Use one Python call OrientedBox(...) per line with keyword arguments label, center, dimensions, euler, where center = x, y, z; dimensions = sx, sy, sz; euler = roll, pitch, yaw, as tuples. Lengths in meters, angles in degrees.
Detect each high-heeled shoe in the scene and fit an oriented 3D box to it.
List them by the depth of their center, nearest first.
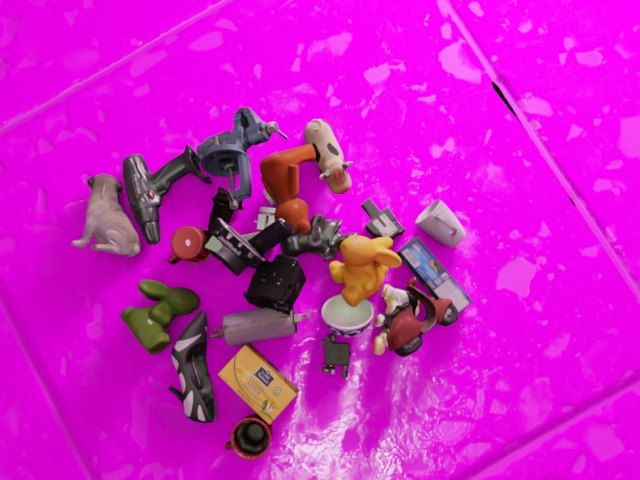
OrientedBox(label="high-heeled shoe", center=(-0.275, 0.303, 1.261), dimensions=(0.145, 0.086, 0.248), euler=(25, 102, 21))

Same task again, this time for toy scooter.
OrientedBox(label="toy scooter", center=(0.210, 0.165, 1.206), dimensions=(0.184, 0.075, 0.135), euler=(-33, 89, -12))

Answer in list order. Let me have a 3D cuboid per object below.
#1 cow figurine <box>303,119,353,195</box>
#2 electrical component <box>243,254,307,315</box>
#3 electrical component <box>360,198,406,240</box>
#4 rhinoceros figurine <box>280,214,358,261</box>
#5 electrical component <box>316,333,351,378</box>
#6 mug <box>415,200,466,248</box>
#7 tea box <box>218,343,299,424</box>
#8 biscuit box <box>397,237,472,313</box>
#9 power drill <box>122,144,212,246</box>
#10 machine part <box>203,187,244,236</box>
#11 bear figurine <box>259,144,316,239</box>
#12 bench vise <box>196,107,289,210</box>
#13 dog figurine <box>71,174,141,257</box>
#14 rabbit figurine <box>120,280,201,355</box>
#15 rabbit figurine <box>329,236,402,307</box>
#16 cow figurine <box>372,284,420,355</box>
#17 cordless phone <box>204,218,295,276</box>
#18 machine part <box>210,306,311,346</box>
OrientedBox(label="cow figurine", center=(0.022, -0.199, 1.284), dimensions=(0.085, 0.127, 0.195), euler=(-24, 81, 3))
OrientedBox(label="electrical component", center=(-0.101, 0.098, 1.266), dimensions=(0.115, 0.058, 0.134), euler=(10, 56, 21))
OrientedBox(label="electrical component", center=(0.144, -0.043, 1.302), dimensions=(0.075, 0.047, 0.119), euler=(-43, 84, -2))
OrientedBox(label="rhinoceros figurine", center=(-0.003, -0.004, 1.292), dimensions=(0.190, 0.073, 0.112), euler=(-7, 83, 3))
OrientedBox(label="electrical component", center=(0.034, 0.274, 1.277), dimensions=(0.078, 0.045, 0.102), euler=(7, 85, 5))
OrientedBox(label="mug", center=(0.296, -0.033, 1.270), dimensions=(0.107, 0.109, 0.081), euler=(42, 81, -8))
OrientedBox(label="tea box", center=(-0.144, 0.336, 1.268), dimensions=(0.170, 0.068, 0.098), euler=(41, 88, 7))
OrientedBox(label="biscuit box", center=(0.269, 0.086, 1.276), dimensions=(0.059, 0.063, 0.202), euler=(-39, 83, -1))
OrientedBox(label="power drill", center=(-0.375, -0.126, 1.325), dimensions=(0.207, 0.086, 0.232), euler=(-28, 81, 7))
OrientedBox(label="machine part", center=(-0.237, -0.064, 1.315), dimensions=(0.084, 0.039, 0.139), euler=(18, 65, 0))
OrientedBox(label="bear figurine", center=(-0.061, -0.108, 1.238), dimensions=(0.132, 0.120, 0.195), euler=(-26, 95, -44))
OrientedBox(label="bench vise", center=(-0.191, -0.189, 1.286), dimensions=(0.224, 0.128, 0.240), euler=(-11, 66, 9))
OrientedBox(label="dog figurine", center=(-0.494, -0.061, 1.298), dimensions=(0.172, 0.121, 0.190), euler=(12, 84, 3))
OrientedBox(label="rabbit figurine", center=(-0.376, 0.171, 1.290), dimensions=(0.170, 0.121, 0.159), euler=(-37, 76, -19))
OrientedBox(label="rabbit figurine", center=(0.101, 0.054, 1.222), dimensions=(0.162, 0.173, 0.122), euler=(-17, 49, 2))
OrientedBox(label="cow figurine", center=(0.179, 0.194, 1.270), dimensions=(0.098, 0.068, 0.167), euler=(13, 86, -3))
OrientedBox(label="cordless phone", center=(-0.158, -0.014, 1.210), dimensions=(0.184, 0.089, 0.146), euler=(-33, 112, 35))
OrientedBox(label="machine part", center=(-0.142, 0.200, 1.277), dimensions=(0.243, 0.079, 0.079), euler=(-12, 84, 1))
